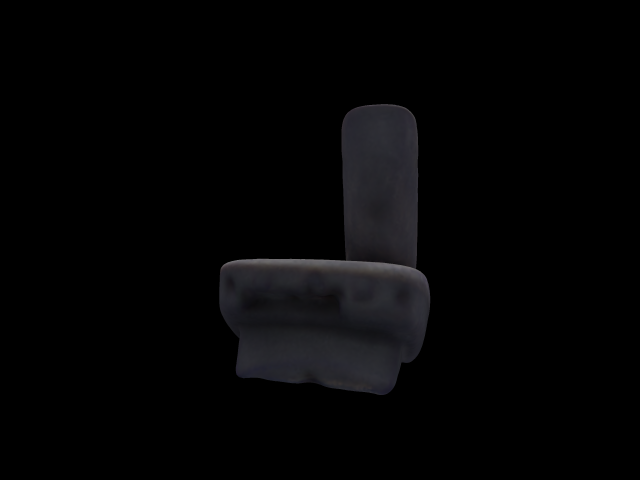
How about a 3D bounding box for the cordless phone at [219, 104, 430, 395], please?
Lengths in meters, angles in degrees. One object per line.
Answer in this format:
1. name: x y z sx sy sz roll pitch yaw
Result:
1. cordless phone: 0.004 0.001 0.400 0.147 0.185 0.094 1 9 8
